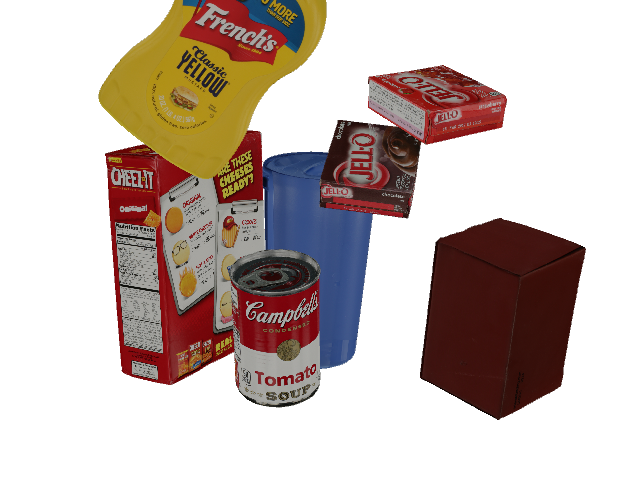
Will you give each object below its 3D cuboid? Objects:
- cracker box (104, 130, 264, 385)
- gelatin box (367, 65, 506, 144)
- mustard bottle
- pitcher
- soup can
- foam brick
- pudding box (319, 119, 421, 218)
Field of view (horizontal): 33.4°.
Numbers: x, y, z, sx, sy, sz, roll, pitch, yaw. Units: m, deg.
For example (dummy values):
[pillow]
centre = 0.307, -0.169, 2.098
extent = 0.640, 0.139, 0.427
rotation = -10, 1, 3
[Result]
[cracker box]
centre = -0.124, 0.010, 1.023
extent = 0.072, 0.214, 0.163
rotation = 6, 16, 30
[gelatin box]
centre = 0.090, -0.109, 0.836
extent = 0.073, 0.030, 0.089
rotation = -13, 30, -25
[mustard bottle]
centre = -0.052, -0.138, 0.686
extent = 0.096, 0.192, 0.058
rotation = 37, 18, -9
[pitcher]
centre = -0.016, 0.022, 1.250
extent = 0.149, 0.243, 0.144
rotation = 11, 19, 24
[soup can]
centre = -0.034, 0.067, 0.814
extent = 0.068, 0.102, 0.068
rotation = 0, 27, 0
[foam brick]
centre = 0.086, 0.036, 0.513
extent = 0.052, 0.078, 0.051
rotation = -17, 32, -40
[pudding box]
centre = 0.051, -0.073, 1.064
extent = 0.090, 0.039, 0.113
rotation = 8, 38, 6
